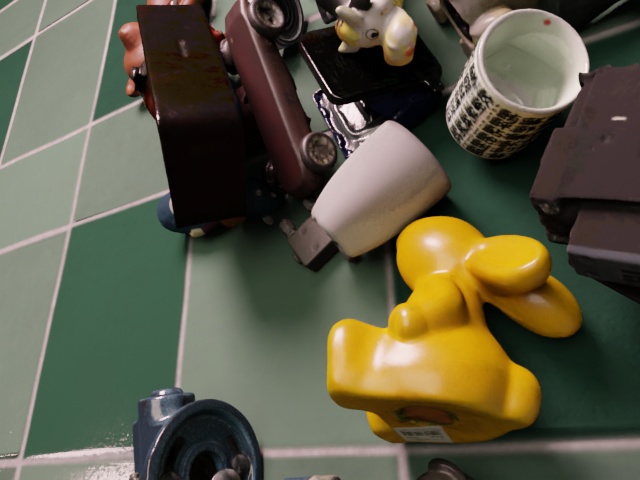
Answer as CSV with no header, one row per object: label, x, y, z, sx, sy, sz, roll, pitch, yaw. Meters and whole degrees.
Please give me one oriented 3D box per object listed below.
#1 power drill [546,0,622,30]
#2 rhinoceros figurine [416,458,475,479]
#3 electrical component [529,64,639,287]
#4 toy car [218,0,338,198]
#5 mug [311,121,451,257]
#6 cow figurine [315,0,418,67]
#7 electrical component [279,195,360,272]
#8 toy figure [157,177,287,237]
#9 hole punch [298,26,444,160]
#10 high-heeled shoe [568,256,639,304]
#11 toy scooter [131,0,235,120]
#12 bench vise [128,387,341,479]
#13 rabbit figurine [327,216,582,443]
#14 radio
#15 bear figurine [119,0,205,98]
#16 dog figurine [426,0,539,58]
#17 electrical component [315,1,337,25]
power drill,0.258,-0.142,0.384,0.232,0.086,0.207,-39,49,14
rhinoceros figurine,0.039,0.227,0.342,0.190,0.112,0.073,-44,54,-1
electrical component,0.191,-0.037,0.304,0.115,0.058,0.134,7,64,43
toy car,-0.043,-0.139,0.533,0.089,0.053,0.202,-25,85,57
mug,0.041,-0.043,0.473,0.107,0.080,0.110,-42,35,-2
cow figurine,0.028,-0.226,0.477,0.098,0.068,0.167,-11,71,-3
electrical component,-0.001,-0.002,0.525,0.063,0.021,0.094,-46,53,8
toy figure,-0.111,-0.039,0.595,0.155,0.058,0.064,-8,104,29
hole punch,0.050,-0.152,0.532,0.116,0.092,0.142,-19,53,-7
high-heeled shoe,0.284,-0.001,0.290,0.249,0.086,0.145,21,98,22
toy scooter,-0.165,-0.218,0.658,0.184,0.135,0.075,-30,58,21
bench vise,-0.081,0.223,0.417,0.241,0.128,0.223,-20,59,33
rabbit figurine,0.092,0.047,0.389,0.162,0.121,0.173,-21,40,33
radio,-0.130,-0.128,0.536,0.073,0.131,0.230,-9,47,-14
bear figurine,-0.241,-0.311,0.757,0.120,0.131,0.196,2,65,41
dog figurine,0.183,-0.259,0.458,0.190,0.121,0.172,-32,56,16
electrical component,0.030,-0.263,0.567,0.075,0.047,0.119,-13,19,30
